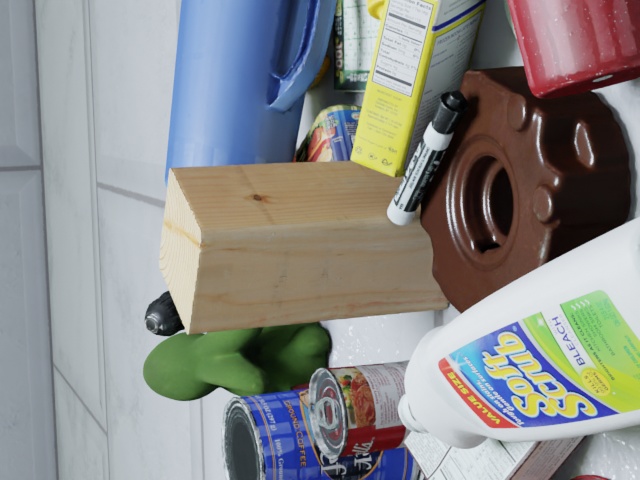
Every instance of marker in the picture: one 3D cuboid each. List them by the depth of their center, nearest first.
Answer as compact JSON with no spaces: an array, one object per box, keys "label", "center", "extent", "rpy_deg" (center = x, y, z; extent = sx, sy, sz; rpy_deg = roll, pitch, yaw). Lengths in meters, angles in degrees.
[{"label":"marker","center":[0.071,-0.053,0.705],"extent":[0.121,0.020,0.020],"rpy_deg":[112,146,-50]}]

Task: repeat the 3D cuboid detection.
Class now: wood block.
[{"label":"wood block","center":[-0.005,0.000,0.791],"extent":[0.091,0.205,0.090],"rpy_deg":[-122,36,-49]}]

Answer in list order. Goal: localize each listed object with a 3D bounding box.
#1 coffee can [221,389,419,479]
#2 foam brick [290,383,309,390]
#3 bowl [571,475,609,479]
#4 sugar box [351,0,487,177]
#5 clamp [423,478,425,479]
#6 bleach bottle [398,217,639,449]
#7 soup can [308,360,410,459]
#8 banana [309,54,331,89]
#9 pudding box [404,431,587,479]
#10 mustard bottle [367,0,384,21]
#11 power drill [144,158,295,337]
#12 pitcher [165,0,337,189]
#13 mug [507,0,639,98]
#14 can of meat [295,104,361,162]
[{"label":"coffee can","center":[-0.001,0.174,0.894],"extent":[0.103,0.140,0.103],"rpy_deg":[176,90,-67]},{"label":"foam brick","center":[0.006,0.175,0.993],"extent":[0.053,0.051,0.078],"rpy_deg":[-163,71,-66]},{"label":"bowl","center":[0.155,0.227,0.642],"extent":[0.162,0.055,0.162],"rpy_deg":[176,90,-67]},{"label":"sugar box","center":[0.073,-0.138,0.724],"extent":[0.048,0.093,0.176],"rpy_deg":[23,124,21]},{"label":"clamp","center":[0.102,0.236,0.791],"extent":[0.165,0.036,0.210],"rpy_deg":[60,144,30]},{"label":"bleach bottle","center":[0.126,0.072,0.596],"extent":[0.102,0.068,0.251],"rpy_deg":[55,144,3]},{"label":"soup can","center":[0.050,0.126,0.813],"extent":[0.069,0.102,0.068],"rpy_deg":[176,90,-67]},{"label":"banana","center":[-0.041,-0.181,1.063],"extent":[0.198,0.037,0.070],"rpy_deg":[-129,41,-54]},{"label":"pudding box","center":[0.114,0.127,0.698],"extent":[0.114,0.039,0.090],"rpy_deg":[-58,38,22]},{"label":"mustard bottle","center":[0.051,-0.238,0.782],"extent":[0.096,0.058,0.191],"rpy_deg":[-26,64,60]},{"label":"power drill","center":[-0.095,-0.001,1.074],"extent":[0.057,0.184,0.188],"rpy_deg":[34,126,17]},{"label":"pitcher","center":[-0.061,-0.154,0.936],"extent":[0.149,0.145,0.243],"rpy_deg":[82,-165,-82]},{"label":"mug","center":[0.153,-0.126,0.559],"extent":[0.117,0.093,0.081],"rpy_deg":[-14,89,28]},{"label":"can of meat","center":[0.020,-0.056,0.917],"extent":[0.102,0.057,0.084],"rpy_deg":[128,136,-57]}]
